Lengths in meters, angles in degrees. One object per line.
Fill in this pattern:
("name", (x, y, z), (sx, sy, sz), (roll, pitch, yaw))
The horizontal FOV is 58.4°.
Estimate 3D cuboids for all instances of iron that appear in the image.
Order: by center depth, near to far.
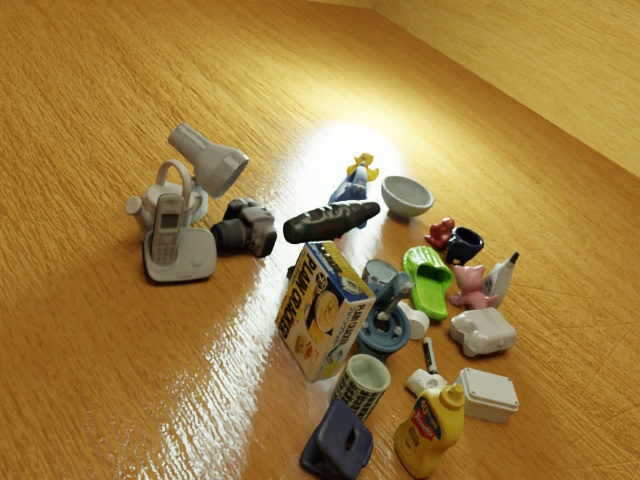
("iron", (0.095, -0.141, 1.557), (0.118, 0.141, 0.258), (19, 34, -5))

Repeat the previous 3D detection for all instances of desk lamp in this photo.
("desk lamp", (-0.278, -0.142, 1.281), (0.203, 0.213, 0.118), (26, 34, 6))

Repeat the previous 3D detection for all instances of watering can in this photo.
("watering can", (-0.315, -0.074, 1.184), (0.101, 0.194, 0.173), (27, 34, 8))

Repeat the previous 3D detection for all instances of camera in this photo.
("camera", (-0.181, -0.033, 1.288), (0.137, 0.101, 0.142), (-12, 46, -40))

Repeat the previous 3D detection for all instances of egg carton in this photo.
("egg carton", (0.371, 0.210, 1.297), (0.151, 0.069, 0.107), (-4, 42, -33))

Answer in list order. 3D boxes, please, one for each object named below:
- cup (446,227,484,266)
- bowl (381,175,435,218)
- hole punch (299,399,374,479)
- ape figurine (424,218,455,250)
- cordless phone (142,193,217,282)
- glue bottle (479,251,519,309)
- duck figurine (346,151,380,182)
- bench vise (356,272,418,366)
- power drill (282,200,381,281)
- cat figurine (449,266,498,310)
("cup", (0.368, 0.028, 1.523), (0.118, 0.095, 0.091), (-10, 46, -39))
("bowl", (0.244, -0.116, 1.668), (0.167, 0.075, 0.167), (15, 35, -11))
("hole punch", (0.036, 0.328, 0.924), (0.101, 0.091, 0.109), (28, 34, 8))
("ape figurine", (0.341, -0.022, 1.579), (0.076, 0.092, 0.078), (18, 34, -6))
("cordless phone", (-0.268, -0.009, 1.128), (0.148, 0.185, 0.094), (-5, 42, -35))
("glue bottle", (0.440, 0.095, 1.402), (0.037, 0.173, 0.078), (10, 36, -18))
("duck figurine", (0.140, -0.230, 1.756), (0.105, 0.086, 0.077), (9, 36, -19))
("bench vise", (0.114, 0.126, 1.131), (0.122, 0.219, 0.207), (2, 39, -27))
("power drill", (0.011, 0.004, 1.250), (0.230, 0.208, 0.075), (-8, 44, -37))
("cat figurine", (0.372, 0.118, 1.382), (0.067, 0.118, 0.127), (-17, 50, -43))
